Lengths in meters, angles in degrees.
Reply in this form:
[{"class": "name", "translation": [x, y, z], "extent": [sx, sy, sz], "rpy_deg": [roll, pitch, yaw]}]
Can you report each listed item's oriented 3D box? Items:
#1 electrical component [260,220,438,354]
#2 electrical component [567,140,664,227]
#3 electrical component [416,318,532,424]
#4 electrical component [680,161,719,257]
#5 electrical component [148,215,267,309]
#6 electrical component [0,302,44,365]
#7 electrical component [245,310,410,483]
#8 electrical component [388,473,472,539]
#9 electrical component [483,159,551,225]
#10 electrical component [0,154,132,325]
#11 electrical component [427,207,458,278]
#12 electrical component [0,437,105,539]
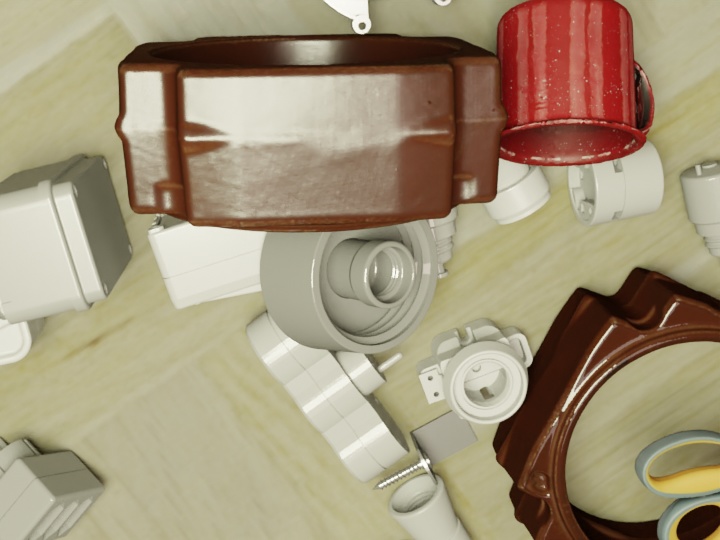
[{"class": "electrical component", "translation": [0.000, 0.000, 0.658], "extent": [0.108, 0.060, 0.108], "rpy_deg": [-6, 100, -38]}, {"class": "electrical component", "translation": [0.169, -0.059, 0.710], "extent": [0.047, 0.055, 0.055], "rpy_deg": [-8, 105, -7]}, {"class": "electrical component", "translation": [0.081, 0.070, 0.731], "extent": [0.078, 0.057, 0.058], "rpy_deg": [-21, 105, -1]}, {"class": "electrical component", "translation": [0.243, -0.038, 0.729], "extent": [0.040, 0.040, 0.078], "rpy_deg": [-17, 105, -2]}, {"class": "electrical component", "translation": [-0.080, -0.017, 0.689], "extent": [0.096, 0.061, 0.061], "rpy_deg": [-18, 105, -1]}, {"class": "electrical component", "translation": [-0.238, 0.008, 0.680], "extent": [0.054, 0.059, 0.095], "rpy_deg": [-12, 105, -3]}, {"class": "electrical component", "translation": [-0.007, 0.070, 0.724], "extent": [0.074, 0.052, 0.138], "rpy_deg": [-36, 104, 4]}, {"class": "electrical component", "translation": [0.054, 0.184, 0.766], "extent": [0.044, 0.044, 0.065], "rpy_deg": [-30, 110, 2]}, {"class": "electrical component", "translation": [0.094, -0.064, 0.705], "extent": [0.045, 0.045, 0.055], "rpy_deg": [-31, 105, 2]}, {"class": "electrical component", "translation": [-0.182, -0.022, 0.651], "extent": [0.057, 0.113, 0.078], "rpy_deg": [-13, 105, 0]}, {"class": "electrical component", "translation": [0.045, -0.033, 0.710], "extent": [0.040, 0.040, 0.078], "rpy_deg": [-14, 106, -2]}, {"class": "electrical component", "translation": [-0.224, 0.139, 0.716], "extent": [0.077, 0.066, 0.047], "rpy_deg": [42, 97, 15]}]
